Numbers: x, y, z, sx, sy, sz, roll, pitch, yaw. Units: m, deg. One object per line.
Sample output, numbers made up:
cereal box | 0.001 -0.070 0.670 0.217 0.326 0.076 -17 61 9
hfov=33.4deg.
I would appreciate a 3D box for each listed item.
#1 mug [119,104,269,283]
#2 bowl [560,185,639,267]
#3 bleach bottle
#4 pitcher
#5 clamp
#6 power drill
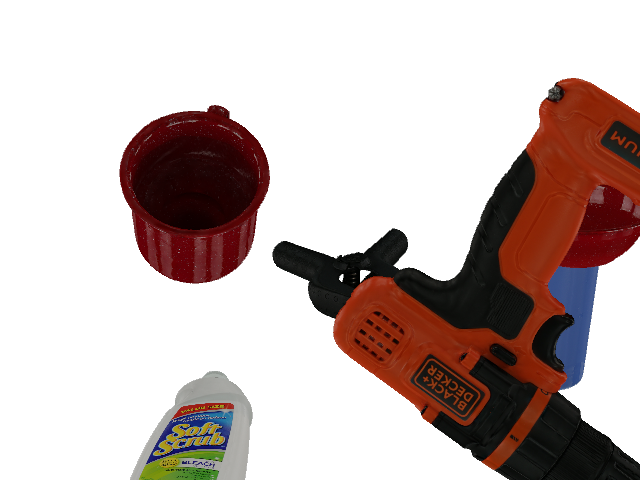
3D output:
mug | -0.080 -0.034 0.703 0.093 0.117 0.081 10 -29 -1
bowl | 0.261 -0.014 1.100 0.162 0.055 0.162 -2 22 0
bleach bottle | -0.116 0.191 0.953 0.102 0.068 0.251 -1 22 1
pitcher | 0.290 0.072 1.403 0.149 0.243 0.144 5 21 16
clamp | 0.016 0.029 0.889 0.120 0.039 0.171 -9 17 5
power drill | 0.124 0.030 0.527 0.184 0.188 0.057 35 11 5
